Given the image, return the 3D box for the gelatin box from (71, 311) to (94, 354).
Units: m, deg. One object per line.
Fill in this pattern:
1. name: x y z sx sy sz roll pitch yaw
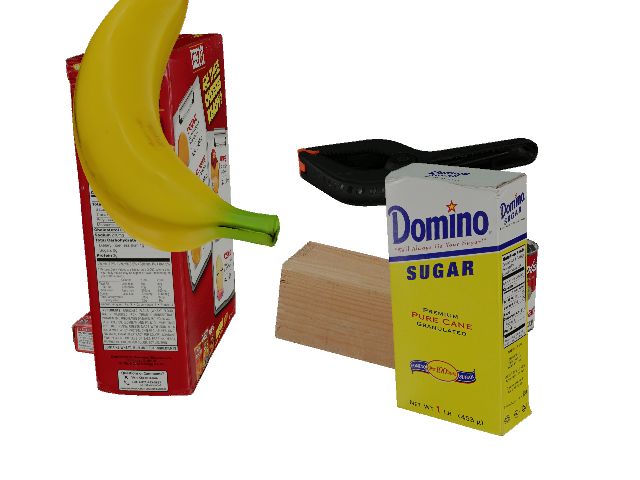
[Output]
1. gelatin box: -0.165 0.077 0.954 0.089 0.030 0.073 6 19 14

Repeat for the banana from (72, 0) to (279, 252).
1. banana: -0.075 -0.057 0.471 0.069 0.037 0.198 -6 46 -17

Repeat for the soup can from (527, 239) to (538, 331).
1. soup can: 0.221 0.054 1.263 0.068 0.102 0.068 -1 18 0

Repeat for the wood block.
1. wood block: 0.065 0.076 1.155 0.206 0.091 0.090 13 22 17

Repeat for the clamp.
1. clamp: 0.082 -0.060 0.944 0.210 0.036 0.164 13 35 28

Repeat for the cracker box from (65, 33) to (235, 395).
1. cracker box: -0.107 -0.025 0.716 0.072 0.214 0.164 -1 15 6

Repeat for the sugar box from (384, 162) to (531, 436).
1. sugar box: 0.095 0.039 0.737 0.094 0.176 0.048 9 23 40
